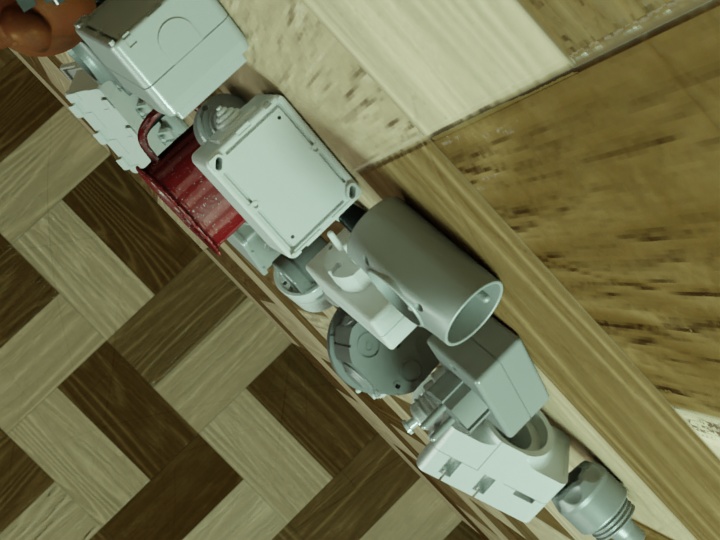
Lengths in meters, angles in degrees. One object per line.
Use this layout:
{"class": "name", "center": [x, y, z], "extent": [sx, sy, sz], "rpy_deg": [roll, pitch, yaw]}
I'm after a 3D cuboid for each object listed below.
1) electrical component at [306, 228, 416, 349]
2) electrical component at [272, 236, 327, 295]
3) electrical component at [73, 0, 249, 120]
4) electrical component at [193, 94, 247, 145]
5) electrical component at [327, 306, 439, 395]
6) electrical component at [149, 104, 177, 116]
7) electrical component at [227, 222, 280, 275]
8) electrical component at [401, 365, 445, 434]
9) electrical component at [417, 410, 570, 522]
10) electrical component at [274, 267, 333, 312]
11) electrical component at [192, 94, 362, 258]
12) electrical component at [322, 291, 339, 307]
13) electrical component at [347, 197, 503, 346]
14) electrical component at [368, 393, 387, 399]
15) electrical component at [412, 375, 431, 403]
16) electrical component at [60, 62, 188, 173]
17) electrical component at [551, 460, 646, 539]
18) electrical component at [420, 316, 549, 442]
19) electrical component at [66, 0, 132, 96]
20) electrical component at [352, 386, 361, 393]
{"class": "electrical component", "center": [0.000, 0.000, 0.739], "extent": [0.083, 0.047, 0.075], "rpy_deg": [39, 169, 42]}
{"class": "electrical component", "center": [-0.049, -0.008, 0.959], "extent": [0.040, 0.046, 0.040], "rpy_deg": [45, 172, 8]}
{"class": "electrical component", "center": [-0.114, -0.131, 0.613], "extent": [0.061, 0.062, 0.096], "rpy_deg": [51, 171, -33]}
{"class": "electrical component", "center": [-0.091, -0.100, 0.732], "extent": [0.040, 0.040, 0.078], "rpy_deg": [47, 172, -11]}
{"class": "electrical component", "center": [0.019, 0.054, 0.799], "extent": [0.080, 0.080, 0.051], "rpy_deg": [48, 167, -13]}
{"class": "electrical component", "center": [-0.134, -0.138, 0.750], "extent": [0.045, 0.045, 0.055], "rpy_deg": [45, 172, 9]}
{"class": "electrical component", "center": [-0.117, -0.052, 1.077], "extent": [0.100, 0.048, 0.099], "rpy_deg": [43, 172, 20]}
{"class": "electrical component", "center": [0.064, 0.090, 0.774], "extent": [0.040, 0.078, 0.040], "rpy_deg": [51, -174, -7]}
{"class": "electrical component", "center": [0.093, 0.120, 0.730], "extent": [0.089, 0.055, 0.050], "rpy_deg": [28, -144, -6]}
{"class": "electrical component", "center": [-0.046, 0.008, 1.003], "extent": [0.055, 0.055, 0.047], "rpy_deg": [41, 175, 30]}
{"class": "electrical component", "center": [-0.057, -0.064, 0.660], "extent": [0.096, 0.062, 0.061], "rpy_deg": [49, 172, -21]}
{"class": "electrical component", "center": [-0.007, 0.011, 0.858], "extent": [0.040, 0.040, 0.078], "rpy_deg": [47, 172, -6]}
{"class": "electrical component", "center": [0.038, 0.008, 0.592], "extent": [0.077, 0.044, 0.079], "rpy_deg": [42, 171, 26]}
{"class": "electrical component", "center": [0.016, 0.077, 0.991], "extent": [0.061, 0.061, 0.096], "rpy_deg": [46, 172, 3]}
{"class": "electrical component", "center": [0.068, 0.113, 0.980], "extent": [0.048, 0.048, 0.062], "rpy_deg": [49, 179, -21]}
{"class": "electrical component", "center": [-0.231, -0.155, 1.055], "extent": [0.079, 0.063, 0.121], "rpy_deg": [-6, 144, 25]}
{"class": "electrical component", "center": [0.164, 0.162, 0.723], "extent": [0.062, 0.043, 0.043], "rpy_deg": [44, 172, 1]}
{"class": "electrical component", "center": [0.067, 0.075, 0.664], "extent": [0.047, 0.076, 0.083], "rpy_deg": [40, 170, 37]}
{"class": "electrical component", "center": [-0.194, -0.179, 0.815], "extent": [0.089, 0.056, 0.050], "rpy_deg": [42, 171, 28]}
{"class": "electrical component", "center": [0.022, 0.071, 0.879], "extent": [0.047, 0.076, 0.083], "rpy_deg": [43, 172, 22]}
